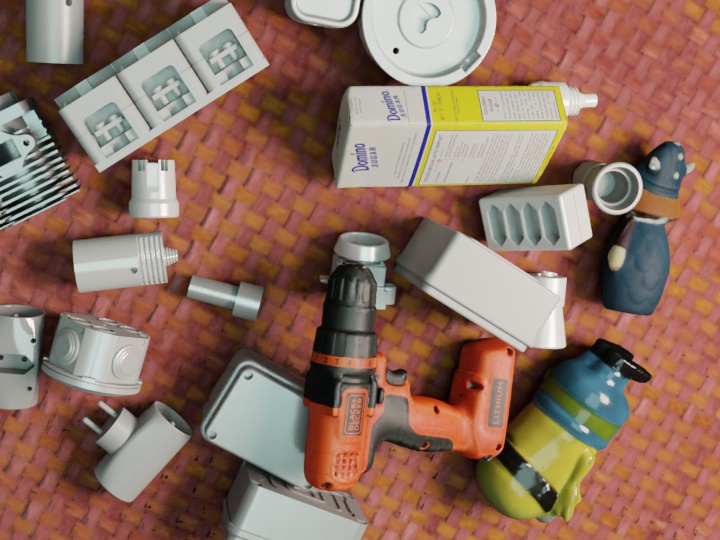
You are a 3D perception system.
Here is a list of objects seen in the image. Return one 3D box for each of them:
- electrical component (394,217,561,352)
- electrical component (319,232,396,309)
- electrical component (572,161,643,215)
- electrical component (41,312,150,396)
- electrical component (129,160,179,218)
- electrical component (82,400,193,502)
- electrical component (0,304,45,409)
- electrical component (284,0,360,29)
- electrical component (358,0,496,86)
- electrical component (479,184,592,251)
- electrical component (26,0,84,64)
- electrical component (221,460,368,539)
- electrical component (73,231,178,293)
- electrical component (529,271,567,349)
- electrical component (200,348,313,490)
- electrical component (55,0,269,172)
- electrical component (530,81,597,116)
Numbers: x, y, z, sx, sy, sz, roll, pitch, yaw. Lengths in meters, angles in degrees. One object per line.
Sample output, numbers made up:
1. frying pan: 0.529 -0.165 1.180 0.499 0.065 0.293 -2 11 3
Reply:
1. electrical component: 0.095 0.010 0.897 0.109 0.109 0.056 32 92 -15
2. electrical component: 0.000 0.000 0.911 0.066 0.048 0.055 3 109 -11
3. electrical component: 0.209 -0.074 0.921 0.044 0.065 0.044 -2 102 -9
4. electrical component: -0.212 0.069 0.870 0.080 0.080 0.051 16 93 -13
5. electrical component: -0.167 -0.066 0.871 0.040 0.040 0.046 -1 95 -10
6. electrical component: -0.196 0.142 0.906 0.079 0.043 0.077 42 92 -15
7. electrical component: -0.300 0.068 0.872 0.079 0.043 0.077 6 101 -10
8. electrical component: -0.026 -0.241 0.848 0.054 0.059 0.095 8 100 -12
9. electrical component: 0.049 -0.202 0.869 0.108 0.060 0.108 -2 102 -10
10. electrical component: 0.159 -0.050 0.918 0.076 0.083 0.047 -26 109 -44
11. electrical component: -0.235 -0.200 0.828 0.043 0.043 0.081 1 101 -10
12. electrical component: -0.059 0.215 0.928 0.113 0.078 0.057 23 94 -14
13. electrical component: -0.189 -0.007 0.876 0.081 0.043 0.043 -7 103 -9
14. electrical component: 0.162 0.034 0.949 0.044 0.044 0.065 3 96 -11
15. electrical component: -0.072 0.127 0.918 0.113 0.057 0.078 30 95 -14
16. electrical component: -0.153 -0.146 0.830 0.150 0.089 0.061 -33 105 -2
17. electrical component: 0.172 -0.144 0.917 0.061 0.035 0.035 -3 102 -12
